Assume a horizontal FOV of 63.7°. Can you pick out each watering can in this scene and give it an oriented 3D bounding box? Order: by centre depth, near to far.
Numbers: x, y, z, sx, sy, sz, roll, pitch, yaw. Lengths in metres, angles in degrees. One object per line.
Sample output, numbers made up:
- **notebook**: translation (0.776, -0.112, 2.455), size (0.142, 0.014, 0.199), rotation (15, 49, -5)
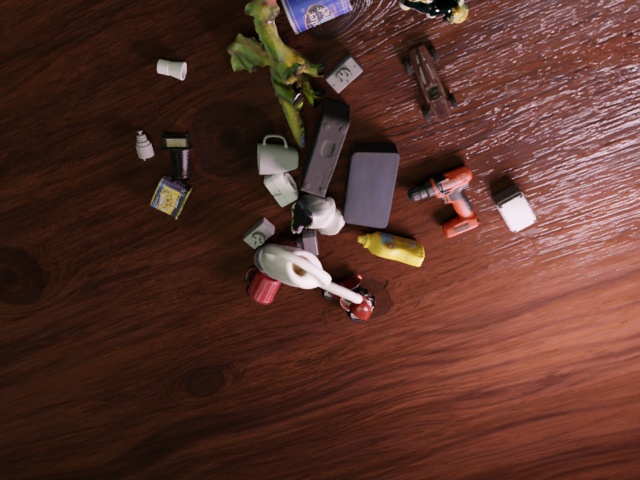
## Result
- **watering can**: translation (-0.046, 0.095, 1.479), size (0.225, 0.105, 0.343), rotation (11, -20, 49)

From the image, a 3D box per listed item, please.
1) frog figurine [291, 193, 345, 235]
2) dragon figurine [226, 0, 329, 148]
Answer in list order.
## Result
- **frog figurine**: translation (0.004, -0.073, 1.448), size (0.160, 0.125, 0.134), rotation (-7, -29, -35)
- **dragon figurine**: translation (-0.116, -0.400, 1.234), size (0.244, 0.124, 0.401), rotation (34, -30, 12)
